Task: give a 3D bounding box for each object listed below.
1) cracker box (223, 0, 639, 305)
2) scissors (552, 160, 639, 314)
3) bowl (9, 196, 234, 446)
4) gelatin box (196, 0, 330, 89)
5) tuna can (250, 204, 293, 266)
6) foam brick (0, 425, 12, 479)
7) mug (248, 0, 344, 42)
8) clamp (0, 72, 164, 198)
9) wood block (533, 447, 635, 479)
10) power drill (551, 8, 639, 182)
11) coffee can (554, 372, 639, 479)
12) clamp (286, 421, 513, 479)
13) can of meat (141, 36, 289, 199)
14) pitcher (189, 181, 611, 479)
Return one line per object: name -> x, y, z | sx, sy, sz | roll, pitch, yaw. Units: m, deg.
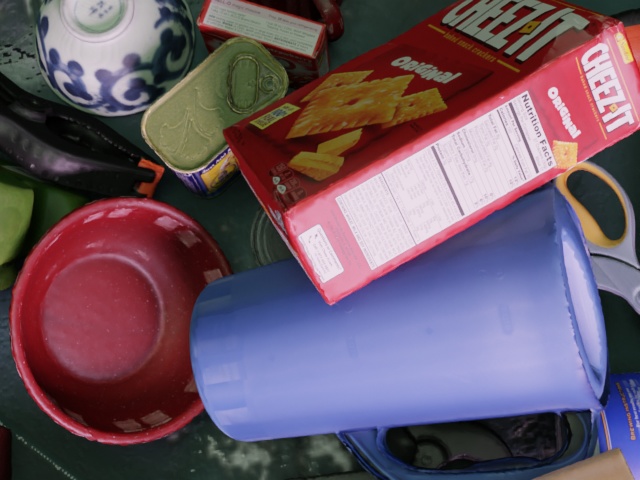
cracker box -> 0.060, -0.070, 0.640 | 0.213, 0.164, 0.072 | -30, 117, -3
scissors -> 0.186, 0.040, 0.678 | 0.096, 0.016, 0.202 | -28, 63, 16
bowl -> -0.135, 0.053, 0.714 | 0.161, 0.055, 0.162 | 2, 86, -32
gelatin box -> -0.039, -0.140, 0.764 | 0.089, 0.073, 0.030 | 17, 79, 6
tuna can -> -0.005, 0.001, 0.752 | 0.086, 0.034, 0.086 | -1, 78, 2
foam brick -> -0.241, 0.164, 0.718 | 0.053, 0.051, 0.078 | -3, 77, 3
mug -> -0.014, -0.194, 0.771 | 0.093, 0.081, 0.117 | -30, 78, -4
clamp -> -0.211, -0.086, 0.753 | 0.209, 0.164, 0.036 | 22, 113, -13
wood block -> 0.089, 0.206, 0.584 | 0.206, 0.090, 0.090 | -22, 44, 8
power drill -> 0.208, -0.101, 0.752 | 0.187, 0.057, 0.184 | -4, 84, 1
coffee can -> 0.229, 0.132, 0.676 | 0.140, 0.103, 0.103 | -4, 77, 1
clamp -> 0.069, 0.138, 0.717 | 0.171, 0.039, 0.120 | 15, 82, 7
can of meat -> -0.068, -0.082, 0.747 | 0.102, 0.084, 0.057 | -42, 79, -6
pitcher -> 0.049, 0.065, 0.650 | 0.243, 0.145, 0.149 | -13, 33, 21
